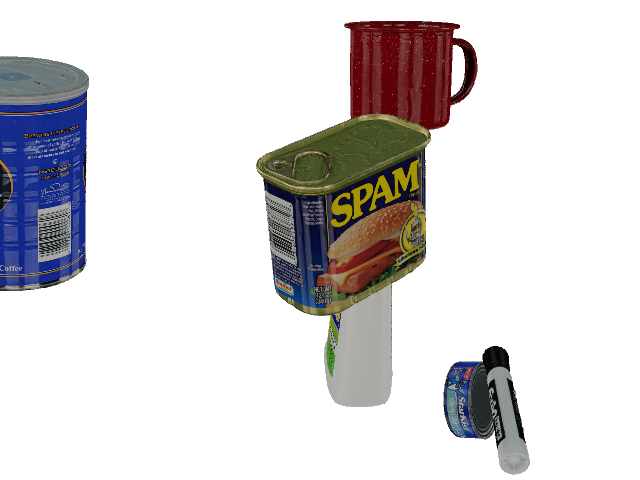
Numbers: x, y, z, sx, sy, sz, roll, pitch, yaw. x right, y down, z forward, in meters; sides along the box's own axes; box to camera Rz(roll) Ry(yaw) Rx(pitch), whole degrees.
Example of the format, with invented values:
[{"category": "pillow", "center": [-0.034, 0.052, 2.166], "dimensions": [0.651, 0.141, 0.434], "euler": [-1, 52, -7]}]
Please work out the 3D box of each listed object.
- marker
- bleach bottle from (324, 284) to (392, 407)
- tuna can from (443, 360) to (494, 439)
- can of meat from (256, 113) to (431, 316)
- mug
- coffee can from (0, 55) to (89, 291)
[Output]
[{"category": "marker", "center": [0.123, 0.110, 0.717], "dimensions": [0.020, 0.020, 0.121], "euler": [0, 29, 3]}, {"category": "bleach bottle", "center": [0.041, 0.038, 1.017], "dimensions": [0.068, 0.251, 0.102], "euler": [-1, 37, -3]}, {"category": "tuna can", "center": [0.168, 0.176, 1.182], "dimensions": [0.034, 0.086, 0.086], "euler": [-3, -2, 31]}, {"category": "can of meat", "center": [0.016, -0.015, 0.615], "dimensions": [0.101, 0.084, 0.058], "euler": [-26, 36, -34]}, {"category": "mug", "center": [0.076, -0.136, 0.870], "dimensions": [0.117, 0.081, 0.093], "euler": [-7, 17, -26]}, {"category": "coffee can", "center": [-0.216, -0.049, 0.752], "dimensions": [0.103, 0.140, 0.103], "euler": [5, 23, -2]}]
